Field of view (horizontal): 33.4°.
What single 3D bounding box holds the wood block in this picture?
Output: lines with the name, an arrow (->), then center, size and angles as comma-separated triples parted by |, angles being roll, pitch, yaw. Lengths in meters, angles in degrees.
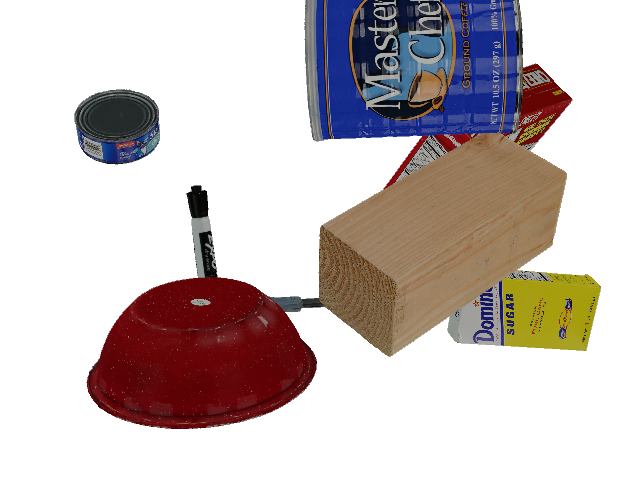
wood block -> 0.104, -0.002, 0.913 | 0.205, 0.090, 0.091 | -30, 50, -30

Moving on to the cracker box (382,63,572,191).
cracker box -> 0.166, -0.095, 1.224 | 0.163, 0.072, 0.214 | -23, -24, -44

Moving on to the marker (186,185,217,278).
marker -> -0.106, 0.010, 0.977 | 0.020, 0.121, 0.020 | -6, 11, 1

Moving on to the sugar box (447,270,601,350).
sugar box -> 0.255, 0.086, 1.339 | 0.176, 0.093, 0.048 | 3, 19, -13

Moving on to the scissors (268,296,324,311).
scissors -> -0.038, 0.080, 1.194 | 0.201, 0.016, 0.096 | 4, 24, -5

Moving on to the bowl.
bowl -> -0.083, 0.068, 0.744 | 0.162, 0.055, 0.162 | -2, 20, 1

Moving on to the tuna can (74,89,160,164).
tuna can -> -0.208, -0.117, 1.099 | 0.086, 0.034, 0.086 | 1, 44, -1

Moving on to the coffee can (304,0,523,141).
coffee can -> 0.063, -0.122, 0.736 | 0.140, 0.103, 0.103 | -2, 0, 4
